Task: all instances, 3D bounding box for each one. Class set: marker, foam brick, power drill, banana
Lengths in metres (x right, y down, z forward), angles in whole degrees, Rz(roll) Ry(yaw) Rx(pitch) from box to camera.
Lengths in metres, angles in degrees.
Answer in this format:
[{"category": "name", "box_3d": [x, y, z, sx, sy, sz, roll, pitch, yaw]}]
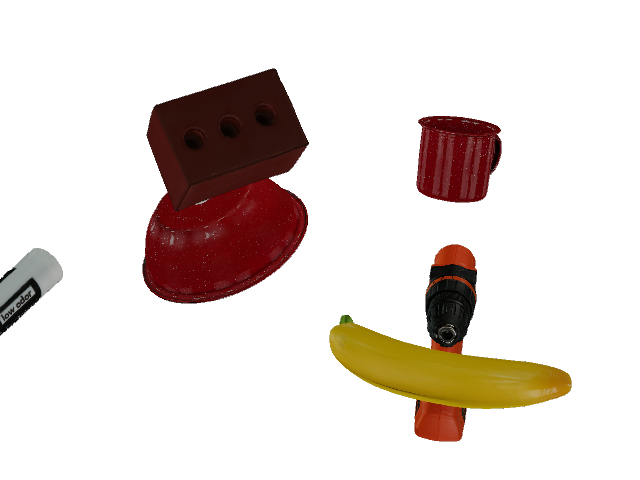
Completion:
[{"category": "marker", "box_3d": [-0.154, 0.046, 0.449, 0.020, 0.020, 0.121, 0, 36, 38]}, {"category": "foam brick", "box_3d": [-0.056, -0.059, 0.628, 0.078, 0.053, 0.051, -21, -8, -18]}, {"category": "power drill", "box_3d": [0.135, 0.117, 1.140, 0.057, 0.188, 0.184, 8, 25, 9]}, {"category": "banana", "box_3d": [0.077, 0.088, 0.768, 0.198, 0.037, 0.069, 15, 36, 34]}]

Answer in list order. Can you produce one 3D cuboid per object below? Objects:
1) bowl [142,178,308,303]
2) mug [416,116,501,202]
[{"category": "bowl", "box_3d": [-0.096, -0.017, 0.956, 0.162, 0.055, 0.162, -15, 36, 11]}, {"category": "mug", "box_3d": [0.162, -0.094, 1.220, 0.117, 0.081, 0.093, -11, 24, -39]}]
